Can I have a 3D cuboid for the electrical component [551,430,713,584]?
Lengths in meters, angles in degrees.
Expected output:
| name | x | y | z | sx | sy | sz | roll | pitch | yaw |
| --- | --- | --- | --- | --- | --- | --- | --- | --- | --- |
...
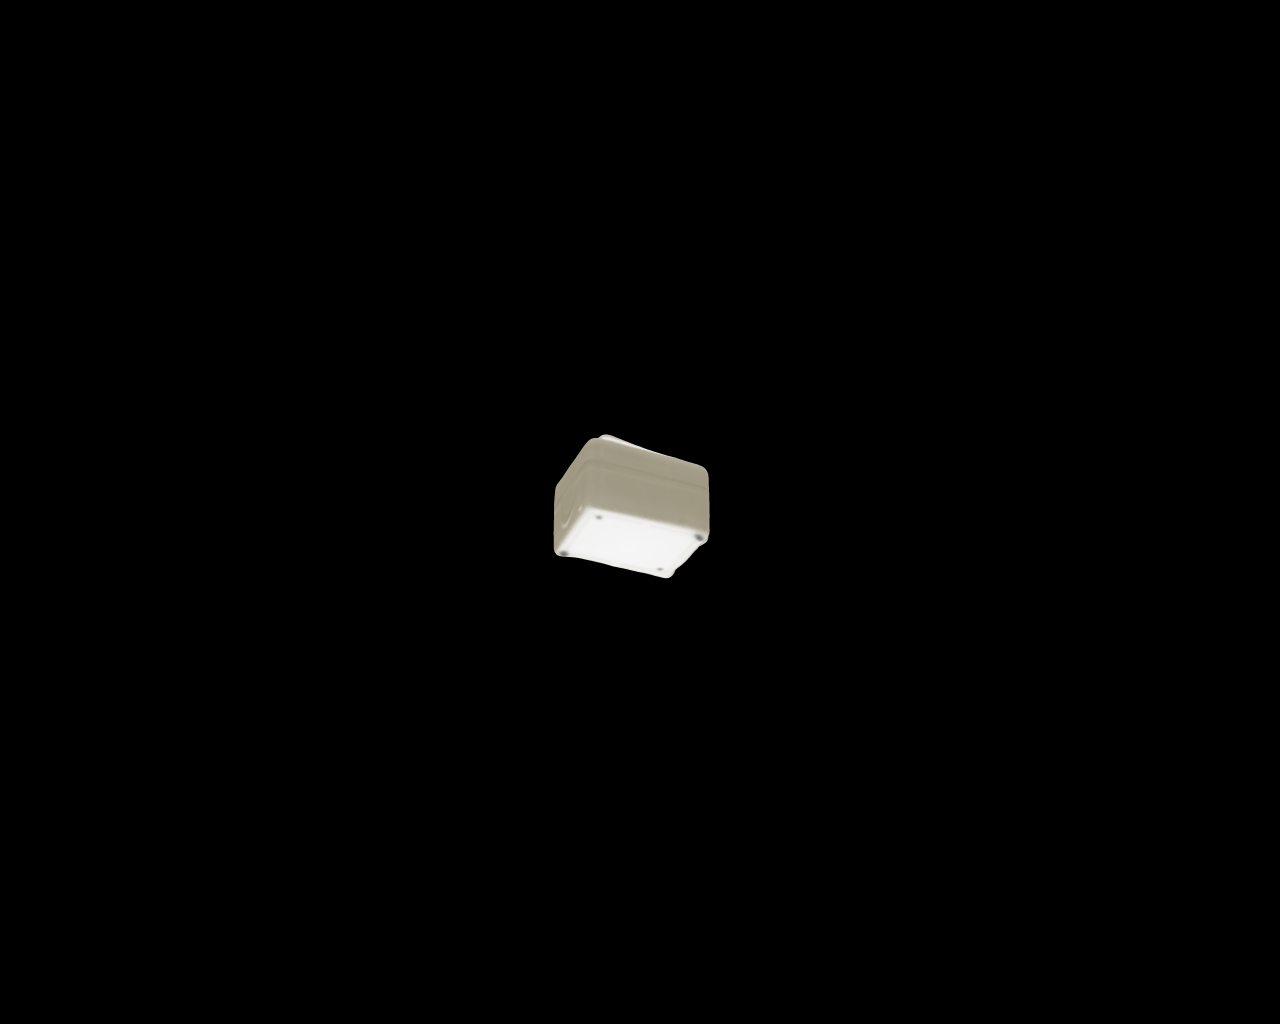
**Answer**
| name | x | y | z | sx | sy | sz | roll | pitch | yaw |
| --- | --- | --- | --- | --- | --- | --- | --- | --- | --- |
| electrical component | 0.001 | -0.003 | 0.650 | 0.096 | 0.061 | 0.061 | 14 | -36 | -20 |
